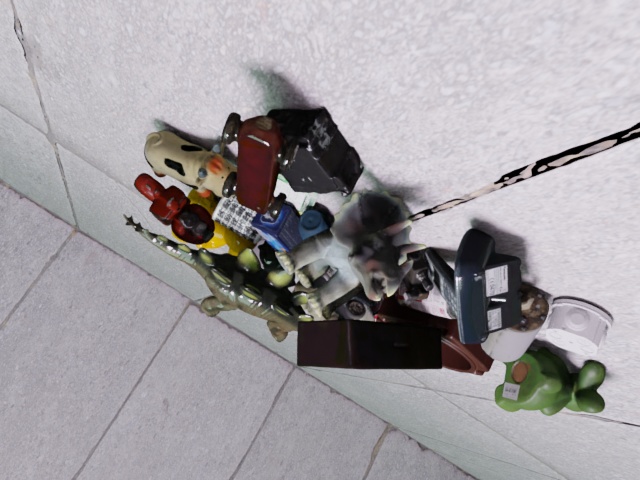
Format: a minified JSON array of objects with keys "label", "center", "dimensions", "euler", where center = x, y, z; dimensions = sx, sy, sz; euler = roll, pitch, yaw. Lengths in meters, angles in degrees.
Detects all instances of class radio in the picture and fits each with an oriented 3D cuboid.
[{"label":"radio","center":[0.079,0.168,0.852],"dimensions":[0.229,0.073,0.131],"euler":[14,162,-42]}]

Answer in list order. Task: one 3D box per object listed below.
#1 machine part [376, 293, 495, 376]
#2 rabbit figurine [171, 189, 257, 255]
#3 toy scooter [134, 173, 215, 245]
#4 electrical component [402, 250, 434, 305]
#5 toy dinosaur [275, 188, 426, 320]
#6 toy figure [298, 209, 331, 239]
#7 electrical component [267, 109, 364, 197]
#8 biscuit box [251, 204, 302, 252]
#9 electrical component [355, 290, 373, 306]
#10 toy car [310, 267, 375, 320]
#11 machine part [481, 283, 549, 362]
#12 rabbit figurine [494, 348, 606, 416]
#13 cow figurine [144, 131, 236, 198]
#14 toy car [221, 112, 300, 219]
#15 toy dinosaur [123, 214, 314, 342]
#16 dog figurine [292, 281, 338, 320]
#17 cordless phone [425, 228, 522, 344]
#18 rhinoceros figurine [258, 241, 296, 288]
[{"label":"machine part","center":[0.222,0.170,1.019],"dimensions":[0.200,0.087,0.202],"euler":[43,156,-30]},{"label":"rabbit figurine","center":[-0.199,-0.013,1.126],"dimensions":[0.173,0.122,0.162],"euler":[18,162,29]},{"label":"toy scooter","center":[-0.254,-0.049,0.977],"dimensions":[0.183,0.075,0.135],"euler":[44,168,-31]},{"label":"electrical component","center":[0.139,0.055,0.851],"dimensions":[0.078,0.045,0.102],"euler":[87,163,-55]},{"label":"toy dinosaur","center":[0.051,0.025,0.830],"dimensions":[0.131,0.192,0.405],"euler":[58,180,4]},{"label":"toy figure","center":[-0.004,-0.002,0.949],"dimensions":[0.058,0.064,0.154],"euler":[35,167,20]},{"label":"electrical component","center":[-0.024,-0.115,0.713],"dimensions":[0.134,0.058,0.114],"euler":[10,150,45]},{"label":"biscuit box","center":[-0.055,-0.003,1.001],"dimensions":[0.059,0.063,0.202],"euler":[22,165,26]},{"label":"electrical component","center":[0.090,0.082,1.007],"dimensions":[0.048,0.075,0.119],"euler":[28,157,10]},{"label":"toy car","center":[0.034,0.107,1.099],"dimensions":[0.202,0.056,0.073],"euler":[51,148,20]},{"label":"machine part","center":[0.296,0.132,0.828],"dimensions":[0.079,0.079,0.243],"euler":[23,159,21]},{"label":"rabbit figurine","center":[0.418,0.246,0.931],"dimensions":[0.170,0.121,0.159],"euler":[18,158,-20]},{"label":"cow figurine","center":[-0.216,-0.131,0.921],"dimensions":[0.195,0.085,0.127],"euler":[26,167,15]},{"label":"toy car","center":[-0.078,-0.090,0.685],"dimensions":[0.089,0.053,0.202],"euler":[21,157,0]},{"label":"toy dinosaur","center":[-0.149,0.082,1.006],"dimensions":[0.471,0.105,0.198],"euler":[24,151,-13]},{"label":"dog figurine","center":[0.029,0.159,1.182],"dimensions":[0.191,0.121,0.172],"euler":[15,142,55]},{"label":"cordless phone","center":[0.192,0.039,0.749],"dimensions":[0.184,0.089,0.146],"euler":[-120,14,-58]},{"label":"rhinoceros figurine","center":[-0.088,0.071,1.155],"dimensions":[0.073,0.112,0.190],"euler":[21,141,21]}]
